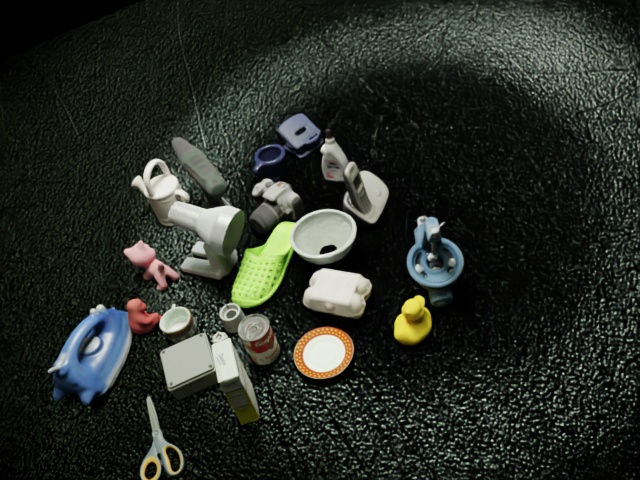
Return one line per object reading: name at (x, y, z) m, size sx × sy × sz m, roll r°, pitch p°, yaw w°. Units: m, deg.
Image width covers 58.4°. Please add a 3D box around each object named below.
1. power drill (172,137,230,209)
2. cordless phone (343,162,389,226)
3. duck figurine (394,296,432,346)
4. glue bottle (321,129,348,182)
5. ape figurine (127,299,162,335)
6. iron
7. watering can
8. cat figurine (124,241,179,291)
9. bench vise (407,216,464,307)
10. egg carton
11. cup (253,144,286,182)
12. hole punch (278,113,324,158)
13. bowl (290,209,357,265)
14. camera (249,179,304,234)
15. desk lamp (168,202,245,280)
power drill at (-0.316, -0.156, 1.568) m, size 0.076 × 0.209 × 0.228 m, roll -35°, pitch 49°, yaw -18°
cordless phone at (0.109, -0.142, 1.461) m, size 0.094 × 0.185 × 0.148 m, roll 9°, pitch 50°, yaw 22°
duck figurine at (0.196, 0.166, 1.218) m, size 0.077 × 0.086 × 0.105 m, roll 19°, pitch 55°, yaw 29°
glue bottle at (0.035, -0.235, 1.577) m, size 0.078 × 0.173 × 0.037 m, roll 3°, pitch 48°, yaw 17°
ape figurine at (-0.428, 0.176, 1.365) m, size 0.076 × 0.092 × 0.077 m, roll -38°, pitch 50°, yaw -20°
iron at (-0.517, 0.235, 1.298) m, size 0.118 × 0.142 × 0.258 m, roll 3°, pitch 48°, yaw 17°
watering can at (-0.444, -0.137, 1.594) m, size 0.172 × 0.194 × 0.101 m, roll -6°, pitch 46°, yaw 10°
cat figurine at (-0.436, 0.055, 1.464) m, size 0.127 × 0.118 × 0.067 m, roll 24°, pitch 58°, yaw 32°
bench vise at (0.233, 0.014, 1.258) m, size 0.121 × 0.220 × 0.207 m, roll -24°, pitch 46°, yaw -8°
egg carton at (0.039, 0.124, 1.309) m, size 0.150 × 0.069 × 0.107 m, roll 8°, pitch 50°, yaw 21°
cup at (-0.142, -0.206, 1.650) m, size 0.091 × 0.095 × 0.118 m, roll 21°, pitch 56°, yaw 30°
hole punch at (-0.057, -0.319, 1.738) m, size 0.109 × 0.091 × 0.100 m, roll -39°, pitch 50°, yaw -22°
bowl at (0.013, 0.005, 1.425) m, size 0.167 × 0.075 × 0.167 m, roll -7°, pitch 46°, yaw 8°
camera at (-0.138, -0.092, 1.537) m, size 0.142 × 0.101 × 0.137 m, roll 26°, pitch 59°, yaw 33°
desk lamp at (-0.273, -0.003, 1.409) m, size 0.202 × 0.214 × 0.118 m, roll 9°, pitch 50°, yaw 22°
